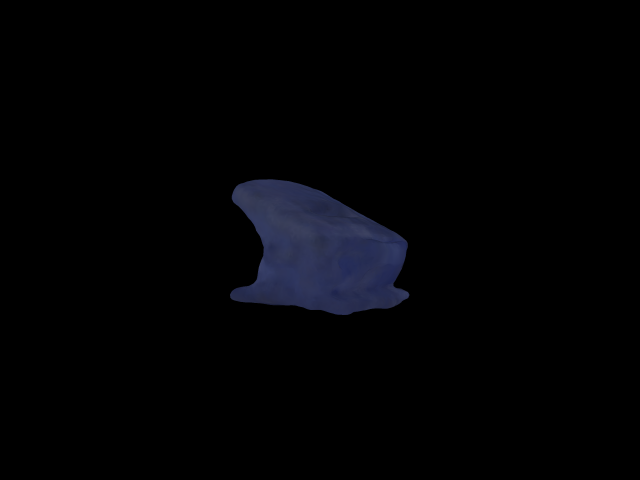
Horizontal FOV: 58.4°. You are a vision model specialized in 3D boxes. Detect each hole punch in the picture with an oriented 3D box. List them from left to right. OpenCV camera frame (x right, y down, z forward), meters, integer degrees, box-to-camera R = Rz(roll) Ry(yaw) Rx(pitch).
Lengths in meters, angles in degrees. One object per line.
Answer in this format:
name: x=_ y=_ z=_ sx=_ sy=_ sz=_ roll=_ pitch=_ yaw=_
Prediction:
hole punch: x=0.004 y=0.001 z=0.400 sx=0.100 sy=0.091 sz=0.109 roll=0 pitch=0 yaw=38
